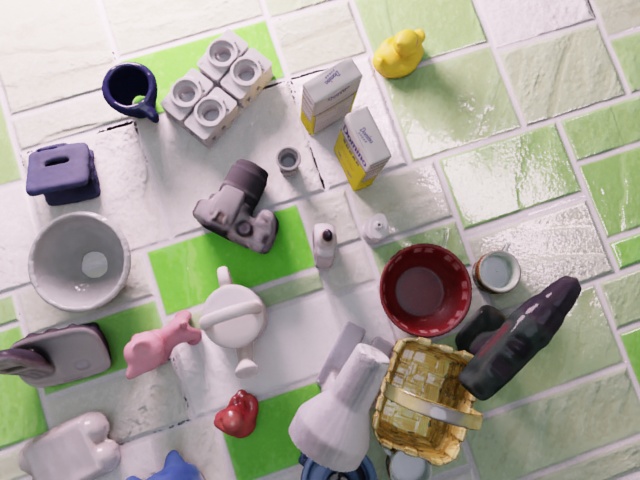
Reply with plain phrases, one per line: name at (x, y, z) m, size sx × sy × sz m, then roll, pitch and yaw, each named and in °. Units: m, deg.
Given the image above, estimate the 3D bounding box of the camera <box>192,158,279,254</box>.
camera at (-0.129, -0.063, 0.984) m, size 0.143 × 0.101 × 0.137 m, roll 25°, pitch 82°, yaw 1°

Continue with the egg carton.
egg carton at (-0.405, 0.350, 0.929) m, size 0.150 × 0.069 × 0.107 m, roll -28°, pitch 84°, yaw -6°

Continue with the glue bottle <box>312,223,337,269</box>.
glue bottle at (0.009, 0.003, 0.946) m, size 0.037 × 0.173 × 0.078 m, roll -2°, pitch 82°, yaw -3°

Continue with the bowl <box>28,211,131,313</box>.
bowl at (-0.395, 0.040, 0.969) m, size 0.167 × 0.074 × 0.167 m, roll 0°, pitch 82°, yaw -3°

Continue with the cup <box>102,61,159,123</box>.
cup at (-0.313, -0.242, 1.002) m, size 0.092 × 0.095 × 0.118 m, roll -40°, pitch 86°, yaw -7°

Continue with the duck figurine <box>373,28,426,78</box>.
duck figurine at (0.148, -0.349, 1.046) m, size 0.104 × 0.086 × 0.077 m, roll -31°, pitch 85°, yaw -6°

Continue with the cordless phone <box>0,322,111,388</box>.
cordless phone at (-0.422, 0.182, 0.893) m, size 0.147 × 0.185 × 0.094 m, roll -16°, pitch 83°, yaw -5°

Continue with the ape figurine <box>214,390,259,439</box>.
ape figurine at (-0.138, 0.292, 0.939) m, size 0.078 × 0.092 × 0.076 m, roll -14°, pitch 83°, yaw -5°

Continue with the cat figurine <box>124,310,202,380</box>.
cat figurine at (-0.264, 0.170, 0.937) m, size 0.128 × 0.117 × 0.067 m, roll -35°, pitch 85°, yaw -7°

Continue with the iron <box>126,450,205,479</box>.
iron at (-0.210, 0.470, 0.886) m, size 0.119 × 0.141 × 0.258 m, roll -31°, pitch 85°, yaw -6°

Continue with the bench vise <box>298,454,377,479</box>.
bench vise at (0.064, 0.389, 0.872) m, size 0.207 × 0.219 × 0.121 m, roll 20°, pitch 82°, yaw 0°

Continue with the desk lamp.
desk lamp at (0.043, 0.235, 0.895) m, size 0.118 × 0.213 × 0.203 m, roll 27°, pitch 82°, yaw 1°

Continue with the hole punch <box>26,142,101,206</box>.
hole punch at (-0.444, -0.119, 0.980) m, size 0.108 × 0.091 × 0.101 m, roll -13°, pitch 83°, yaw -5°

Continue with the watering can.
watering can at (-0.133, 0.129, 0.911) m, size 0.101 × 0.194 × 0.173 m, roll -37°, pitch 85°, yaw -7°

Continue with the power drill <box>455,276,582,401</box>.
power drill at (0.300, 0.152, 0.923) m, size 0.075 × 0.208 × 0.230 m, roll 41°, pitch 82°, yaw 3°
